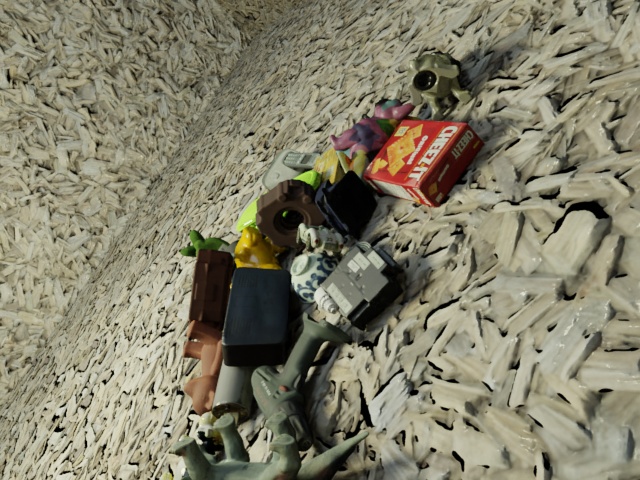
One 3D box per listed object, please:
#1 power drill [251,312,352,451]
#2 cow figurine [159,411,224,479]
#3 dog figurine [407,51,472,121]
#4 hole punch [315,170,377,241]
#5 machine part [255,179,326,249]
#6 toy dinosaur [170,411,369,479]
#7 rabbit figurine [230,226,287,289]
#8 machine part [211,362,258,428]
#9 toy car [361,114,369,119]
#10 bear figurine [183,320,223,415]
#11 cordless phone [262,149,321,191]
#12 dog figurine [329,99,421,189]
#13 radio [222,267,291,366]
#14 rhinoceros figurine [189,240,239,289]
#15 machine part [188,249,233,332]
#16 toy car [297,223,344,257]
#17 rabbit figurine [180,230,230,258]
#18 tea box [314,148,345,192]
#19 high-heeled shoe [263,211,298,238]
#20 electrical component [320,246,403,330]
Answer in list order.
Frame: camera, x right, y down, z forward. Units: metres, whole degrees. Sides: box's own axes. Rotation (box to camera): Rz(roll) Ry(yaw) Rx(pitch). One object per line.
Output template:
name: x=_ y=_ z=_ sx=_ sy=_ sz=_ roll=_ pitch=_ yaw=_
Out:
power drill: x=-0.028 y=0.242 z=0.961 sx=0.232 sy=0.086 sz=0.207 roll=12 pitch=72 yaw=61
cow figurine: x=-0.232 y=0.420 z=1.040 sx=0.098 sy=0.068 sz=0.167 roll=3 pitch=61 yaw=50
dog figurine: x=0.254 y=-0.390 z=1.224 sx=0.121 sy=0.172 sz=0.191 roll=-23 pitch=44 yaw=24
hole punch: x=0.045 y=-0.076 z=1.185 sx=0.092 sy=0.142 sz=0.116 roll=-10 pitch=34 yaw=49
machine part: x=-0.067 y=-0.056 z=1.279 sx=0.179 sy=0.179 sz=0.056 roll=-37 pitch=33 yaw=24
toy dinosaur: x=-0.093 y=0.376 z=0.828 sx=0.405 sy=0.192 sz=0.131 roll=-9 pitch=12 yaw=33
rabbit figurine: x=-0.149 y=0.070 z=1.310 sx=0.162 sy=0.121 sz=0.173 roll=-50 pitch=46 yaw=5
machine part: x=-0.170 y=0.282 z=1.108 sx=0.079 sy=0.079 sz=0.243 roll=-33 pitch=33 yaw=29
toy car: x=0.122 y=-0.278 z=1.402 sx=0.089 sy=0.053 sz=0.202 roll=-50 pitch=29 yaw=7
bear figurine: x=-0.257 y=0.294 z=1.180 sx=0.196 sy=0.132 sz=0.120 roll=-77 pitch=7 yaw=-47
cordless phone: x=-0.071 y=-0.192 z=1.550 sx=0.184 sy=0.088 sz=0.146 roll=10 pitch=63 yaw=54
dog figurine: x=0.142 y=-0.230 z=1.249 sx=0.219 sy=0.108 sz=0.192 roll=-28 pitch=61 yaw=9
radio: x=-0.130 y=0.157 z=1.142 sx=0.230 sy=0.131 sz=0.073 roll=-90 pitch=2 yaw=-50
rhinoceros figurine: x=-0.268 y=0.083 z=1.464 sx=0.190 sy=0.112 sz=0.073 roll=-44 pitch=27 yaw=-6
machine part: x=-0.266 y=0.125 z=1.322 sx=0.201 sy=0.087 sz=0.201 roll=160 pitch=116 yaw=-80
toy car: x=-0.002 y=-0.004 z=1.176 sx=0.202 sy=0.073 sz=0.056 roll=-155 pitch=76 yaw=-76
rabbit figurine: x=-0.328 y=0.048 z=1.583 sx=0.121 sy=0.159 sz=0.170 roll=-65 pitch=14 yaw=-9
tea box: x=0.033 y=-0.159 z=1.364 sx=0.098 sy=0.068 sz=0.170 roll=-29 pitch=33 yaw=36
high-heeled shoe: x=-0.097 y=-0.046 z=1.442 sx=0.145 sy=0.086 sz=0.248 roll=2 pitch=68 yaw=26
electrical component: x=0.082 y=0.078 z=0.976 sx=0.134 sy=0.058 sz=0.115 roll=-46 pitch=49 yaw=8
